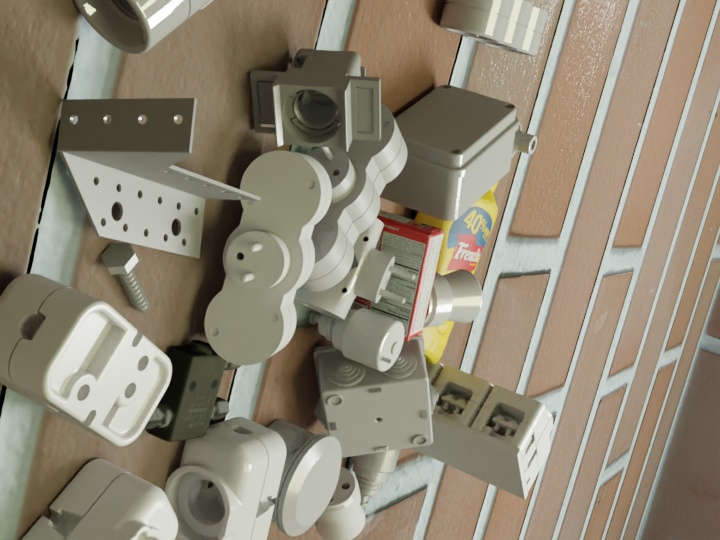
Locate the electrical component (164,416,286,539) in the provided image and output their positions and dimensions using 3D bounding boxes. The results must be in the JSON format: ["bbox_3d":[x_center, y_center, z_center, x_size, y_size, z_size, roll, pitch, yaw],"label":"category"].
[{"bbox_3d":[-0.095,0.155,0.736,0.059,0.054,0.095,-8,115,-61],"label":"electrical component"}]

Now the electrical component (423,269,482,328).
[{"bbox_3d":[0.064,0.023,0.868,0.055,0.045,0.045,-4,113,-37],"label":"electrical component"}]

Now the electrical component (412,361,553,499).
[{"bbox_3d":[0.093,0.134,0.976,0.061,0.150,0.089,-55,150,-26],"label":"electrical component"}]

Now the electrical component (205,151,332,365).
[{"bbox_3d":[-0.061,-0.007,0.672,0.074,0.052,0.138,-27,133,-80],"label":"electrical component"}]

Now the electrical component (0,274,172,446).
[{"bbox_3d":[-0.148,0.045,0.552,0.053,0.059,0.095,-62,153,-17],"label":"electrical component"}]

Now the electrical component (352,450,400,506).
[{"bbox_3d":[0.012,0.175,0.973,0.040,0.040,0.078,3,105,-63],"label":"electrical component"}]

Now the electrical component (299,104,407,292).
[{"bbox_3d":[-0.020,-0.060,0.738,0.138,0.052,0.073,-62,153,-17],"label":"electrical component"}]

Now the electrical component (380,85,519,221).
[{"bbox_3d":[0.070,-0.096,0.858,0.113,0.078,0.057,-41,145,-45],"label":"electrical component"}]

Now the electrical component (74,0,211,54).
[{"bbox_3d":[-0.106,-0.138,0.518,0.047,0.055,0.055,-51,148,-27],"label":"electrical component"}]

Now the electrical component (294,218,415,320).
[{"bbox_3d":[0.000,0.000,0.788,0.043,0.079,0.077,60,53,-79],"label":"electrical component"}]

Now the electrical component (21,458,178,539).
[{"bbox_3d":[-0.153,0.165,0.625,0.095,0.059,0.053,-52,149,-33],"label":"electrical component"}]

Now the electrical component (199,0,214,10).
[{"bbox_3d":[-0.073,-0.186,0.537,0.075,0.083,0.047,49,55,-17],"label":"electrical component"}]

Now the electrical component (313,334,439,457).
[{"bbox_3d":[0.012,0.102,0.858,0.048,0.100,0.099,-99,-178,-48],"label":"electrical component"}]

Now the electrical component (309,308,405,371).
[{"bbox_3d":[-0.003,0.048,0.813,0.040,0.078,0.040,-42,143,-44],"label":"electrical component"}]

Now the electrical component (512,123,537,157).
[{"bbox_3d":[0.128,-0.120,0.973,0.048,0.062,0.048,-42,142,-45],"label":"electrical component"}]

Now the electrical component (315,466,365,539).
[{"bbox_3d":[-0.020,0.200,0.922,0.045,0.045,0.055,-51,148,-34],"label":"electrical component"}]

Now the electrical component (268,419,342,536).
[{"bbox_3d":[-0.053,0.158,0.823,0.080,0.051,0.080,-42,142,-45],"label":"electrical component"}]

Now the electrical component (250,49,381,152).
[{"bbox_3d":[-0.025,-0.109,0.677,0.063,0.081,0.042,-74,166,-54],"label":"electrical component"}]

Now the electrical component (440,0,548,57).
[{"bbox_3d":[0.117,-0.225,0.892,0.138,0.052,0.073,-6,112,-62],"label":"electrical component"}]
